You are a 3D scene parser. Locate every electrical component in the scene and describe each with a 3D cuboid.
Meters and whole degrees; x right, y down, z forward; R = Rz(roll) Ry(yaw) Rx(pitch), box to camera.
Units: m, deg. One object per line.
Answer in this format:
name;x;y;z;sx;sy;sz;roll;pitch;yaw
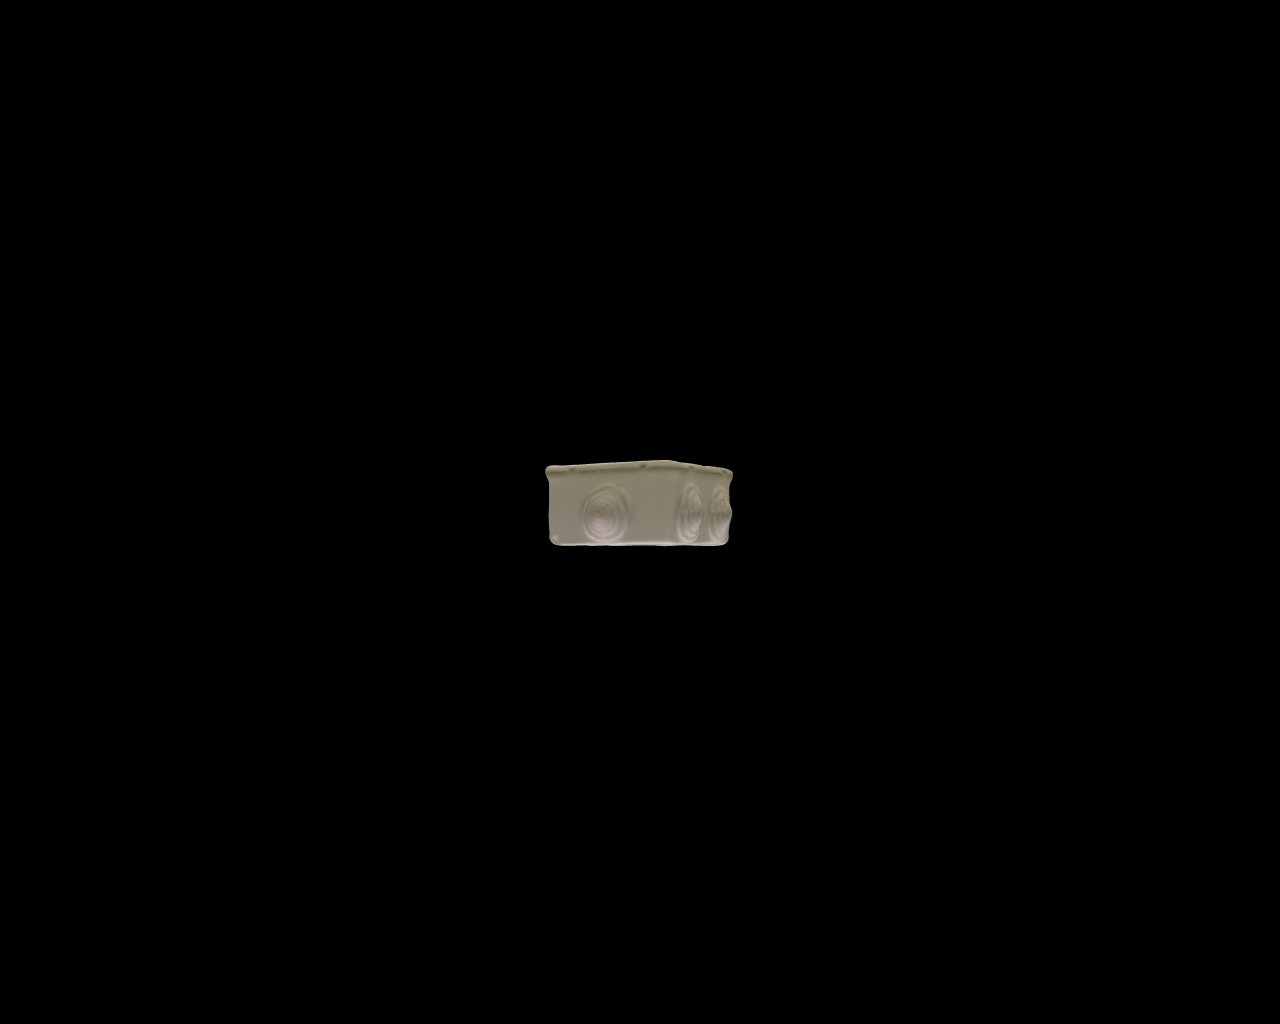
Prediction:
electrical component;0.001;-0.003;0.650;0.100;0.048;0.100;-1;-2;28
